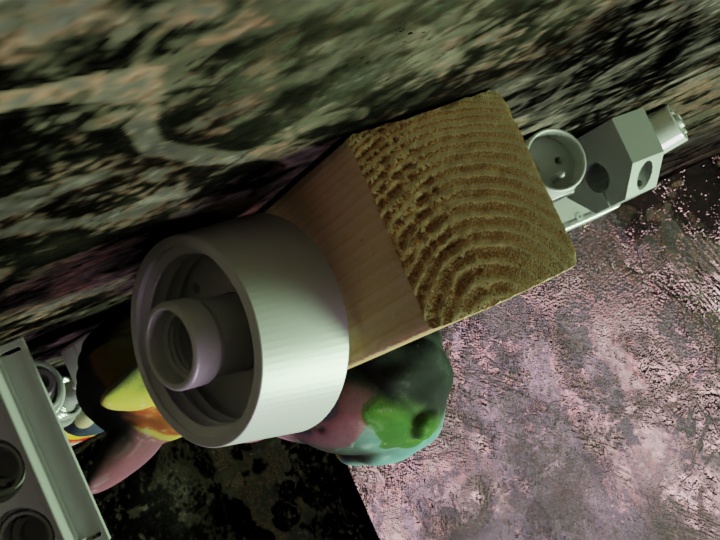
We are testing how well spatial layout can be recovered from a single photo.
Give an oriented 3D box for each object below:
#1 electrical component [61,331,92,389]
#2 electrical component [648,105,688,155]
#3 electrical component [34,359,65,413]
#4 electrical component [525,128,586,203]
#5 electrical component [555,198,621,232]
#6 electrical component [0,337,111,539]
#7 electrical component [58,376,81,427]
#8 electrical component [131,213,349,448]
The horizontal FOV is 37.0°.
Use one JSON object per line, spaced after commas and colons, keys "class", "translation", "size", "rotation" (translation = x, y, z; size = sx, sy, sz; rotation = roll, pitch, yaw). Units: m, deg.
{"class": "electrical component", "translation": [-0.172, 0.068, 0.744], "size": [0.077, 0.047, 0.066], "rotation": [-28, 175, 42]}
{"class": "electrical component", "translation": [0.243, -0.110, 0.911], "size": [0.065, 0.044, 0.044], "rotation": [-31, 173, 25]}
{"class": "electrical component", "translation": [-0.210, 0.078, 0.687], "size": [0.043, 0.043, 0.062], "rotation": [-22, 174, -32]}
{"class": "electrical component", "translation": [0.103, -0.058, 0.731], "size": [0.079, 0.044, 0.077], "rotation": [-23, 176, -18]}
{"class": "electrical component", "translation": [0.175, -0.065, 0.930], "size": [0.096, 0.061, 0.061], "rotation": [-23, 176, -12]}
{"class": "electrical component", "translation": [-0.199, 0.109, 0.604], "size": [0.079, 0.121, 0.063], "rotation": [-24, 179, -4]}
{"class": "electrical component", "translation": [-0.240, 0.104, 0.849], "size": [0.062, 0.043, 0.043], "rotation": [-28, 175, 24]}
{"class": "electrical component", "translation": [-0.064, 0.030, 0.499], "size": [0.060, 0.108, 0.108], "rotation": [-11, 168, -44]}
